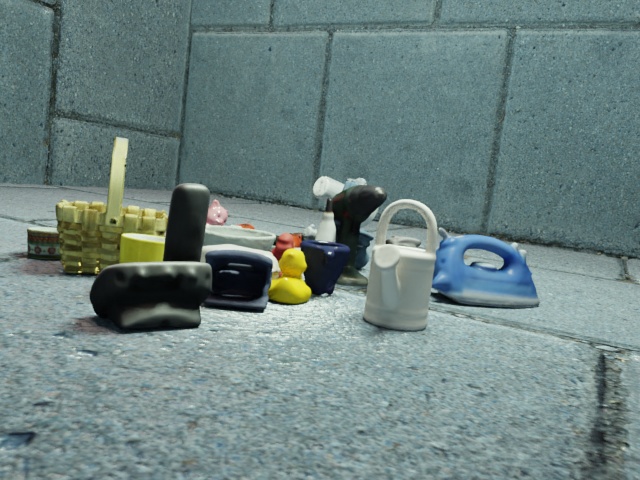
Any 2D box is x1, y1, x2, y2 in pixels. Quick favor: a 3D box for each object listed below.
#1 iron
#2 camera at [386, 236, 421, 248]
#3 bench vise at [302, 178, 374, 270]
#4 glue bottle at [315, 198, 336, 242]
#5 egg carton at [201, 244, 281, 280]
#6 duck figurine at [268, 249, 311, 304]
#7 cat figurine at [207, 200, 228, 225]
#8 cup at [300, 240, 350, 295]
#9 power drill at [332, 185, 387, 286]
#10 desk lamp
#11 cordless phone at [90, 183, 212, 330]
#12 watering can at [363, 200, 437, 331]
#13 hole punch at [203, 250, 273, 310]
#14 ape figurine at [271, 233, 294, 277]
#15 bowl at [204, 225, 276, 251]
[{"bbox_3d":[0.336,0.056,1.156,0.259,0.141,0.118,5,7,-13],"label":"iron"},{"bbox_3d":[0.213,0.047,1.282,0.137,0.101,0.143,5,7,-14],"label":"camera"},{"bbox_3d":[0.055,-0.036,1.314,0.121,0.220,0.208,10,7,24],"label":"bench vise"},{"bbox_3d":[0.010,0.004,1.124,0.037,0.173,0.078,8,7,11],"label":"glue bottle"},{"bbox_3d":[-0.151,0.050,1.015,0.150,0.069,0.107,10,7,26],"label":"egg carton"},{"bbox_3d":[-0.050,0.058,0.971,0.077,0.086,0.105,8,7,8],"label":"duck figurine"},{"bbox_3d":[-0.301,-0.052,1.532,0.128,0.118,0.067,3,8,-32],"label":"cat figurine"},{"bbox_3d":[0.007,0.054,1.032,0.092,0.095,0.117,6,7,-9],"label":"cup"},{"bbox_3d":[0.070,-0.015,1.195,0.076,0.208,0.229,4,7,-21],"label":"power drill"},{"bbox_3d":[0.045,-0.053,1.479,0.204,0.213,0.117,1,9,-41],"label":"desk lamp"},{"bbox_3d":[-0.209,0.016,0.735,0.148,0.185,0.093,1,9,-42],"label":"cordless phone"},{"bbox_3d":[0.128,0.035,0.881,0.101,0.194,0.173,7,6,2],"label":"watering can"},{"bbox_3d":[-0.129,0.055,0.893,0.109,0.091,0.101,6,7,-6],"label":"hole punch"},{"bbox_3d":[-0.075,0.031,1.158,0.077,0.092,0.076,9,7,21],"label":"ape figurine"},{"bbox_3d":[-0.182,0.016,1.253,0.167,0.075,0.167,7,6,-1],"label":"bowl"}]
